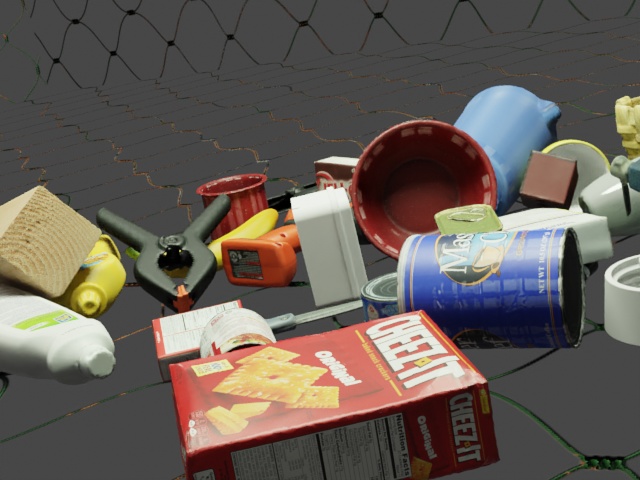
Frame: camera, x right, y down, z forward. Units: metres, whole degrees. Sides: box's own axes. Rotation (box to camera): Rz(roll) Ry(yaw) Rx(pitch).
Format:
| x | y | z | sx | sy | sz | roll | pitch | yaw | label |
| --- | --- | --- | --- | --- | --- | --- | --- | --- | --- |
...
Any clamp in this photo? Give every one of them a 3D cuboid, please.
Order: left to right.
| x | y | z | sx | sy | sz | roll | pitch | yaw | label |
| --- | --- | --- | --- | --- | --- | --- | --- | --- | --- |
| -0.162 | 0.010 | 1.241 | 0.164 | 0.036 | 0.210 | -13 | 37 | -15 | clamp |
| -0.029 | -0.054 | 1.480 | 0.120 | 0.039 | 0.171 | 6 | 23 | 42 | clamp |

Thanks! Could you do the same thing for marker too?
| x | y | z | sx | sy | sz | roll | pitch | yaw | label |
| --- | --- | --- | --- | --- | --- | --- | --- | --- | --- |
| 0.239 | 0.042 | 1.011 | 0.020 | 0.020 | 0.120 | -1 | 19 | 32 | marker |

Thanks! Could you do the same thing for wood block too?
| x | y | z | sx | sy | sz | roll | pitch | yaw | label |
| --- | --- | --- | --- | --- | --- | --- | --- | --- | --- |
| -0.342 | 0.014 | 1.223 | 0.206 | 0.090 | 0.090 | -13 | 42 | 57 | wood block |

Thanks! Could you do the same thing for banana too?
| x | y | z | sx | sy | sz | roll | pitch | yaw | label |
| --- | --- | --- | --- | --- | --- | --- | --- | --- | --- |
| -0.132 | 0.008 | 1.299 | 0.197 | 0.070 | 0.037 | -14 | -29 | -20 | banana |

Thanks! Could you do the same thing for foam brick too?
| x | y | z | sx | sy | sz | roll | pitch | yaw | label |
| --- | --- | --- | --- | --- | --- | --- | --- | --- | --- |
| 0.254 | -0.062 | 1.182 | 0.053 | 0.051 | 0.078 | 15 | -5 | 17 | foam brick |

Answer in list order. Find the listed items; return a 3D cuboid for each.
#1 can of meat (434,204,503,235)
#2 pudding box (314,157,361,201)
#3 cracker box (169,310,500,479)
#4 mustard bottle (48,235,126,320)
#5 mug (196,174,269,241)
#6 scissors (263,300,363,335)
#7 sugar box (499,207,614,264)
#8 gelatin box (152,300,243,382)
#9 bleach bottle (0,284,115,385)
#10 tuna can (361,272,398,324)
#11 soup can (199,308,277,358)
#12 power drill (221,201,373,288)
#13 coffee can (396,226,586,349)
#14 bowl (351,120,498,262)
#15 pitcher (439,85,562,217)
| x | y | z | sx | sy | sz | roll | pitch | yaw | label |
| --- | --- | --- | --- | --- | --- | --- | --- | --- | --- |
| 0.148 | 0.020 | 1.027 | 0.057 | 0.084 | 0.102 | -10 | 16 | 3 | can of meat |
| 0.045 | -0.056 | 1.345 | 0.039 | 0.090 | 0.114 | -22 | 20 | -38 | pudding box |
| 0.002 | 0.124 | 0.787 | 0.213 | 0.072 | 0.164 | -12 | 17 | -8 | cracker box |
| -0.274 | 0.050 | 1.241 | 0.096 | 0.058 | 0.192 | -29 | 19 | -7 | mustard bottle |
| -0.112 | -0.037 | 1.397 | 0.093 | 0.081 | 0.117 | -17 | 17 | -21 | mug |
| -0.050 | 0.081 | 1.070 | 0.201 | 0.016 | 0.096 | -19 | 21 | -25 | scissors |
| 0.221 | 0.000 | 1.075 | 0.093 | 0.048 | 0.176 | -12 | 8 | -2 | sugar box |
| -0.108 | 0.094 | 0.995 | 0.089 | 0.030 | 0.073 | -12 | 27 | -8 | gelatin box |
| -0.291 | 0.102 | 1.076 | 0.102 | 0.068 | 0.251 | -24 | 23 | -37 | bleach bottle |
| 0.083 | 0.058 | 1.032 | 0.086 | 0.034 | 0.086 | -10 | 16 | 3 | tuna can |
| -0.066 | 0.104 | 0.910 | 0.068 | 0.068 | 0.102 | -13 | 15 | -8 | soup can |
| -0.008 | 0.002 | 1.248 | 0.185 | 0.057 | 0.187 | -1 | 15 | 42 | power drill |
| 0.148 | 0.043 | 0.915 | 0.140 | 0.103 | 0.102 | -3 | 18 | 24 | coffee can |
| 0.115 | -0.051 | 1.194 | 0.162 | 0.162 | 0.055 | -10 | -2 | 1 | bowl |
| 0.201 | -0.094 | 1.337 | 0.145 | 0.149 | 0.242 | 20 | 29 | 15 | pitcher |
